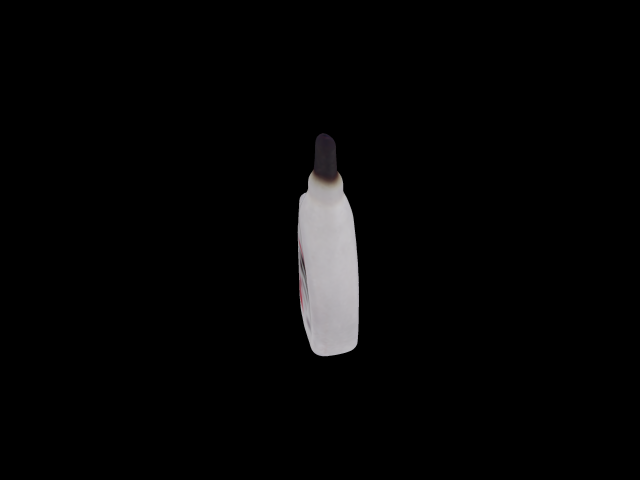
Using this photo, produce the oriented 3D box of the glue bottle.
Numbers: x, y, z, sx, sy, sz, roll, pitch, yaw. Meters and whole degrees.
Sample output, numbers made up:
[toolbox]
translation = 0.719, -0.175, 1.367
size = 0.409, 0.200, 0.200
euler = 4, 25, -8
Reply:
[glue bottle]
translation = 0.004, 0.001, 0.400
size = 0.037, 0.173, 0.078
euler = -10, 43, -10
